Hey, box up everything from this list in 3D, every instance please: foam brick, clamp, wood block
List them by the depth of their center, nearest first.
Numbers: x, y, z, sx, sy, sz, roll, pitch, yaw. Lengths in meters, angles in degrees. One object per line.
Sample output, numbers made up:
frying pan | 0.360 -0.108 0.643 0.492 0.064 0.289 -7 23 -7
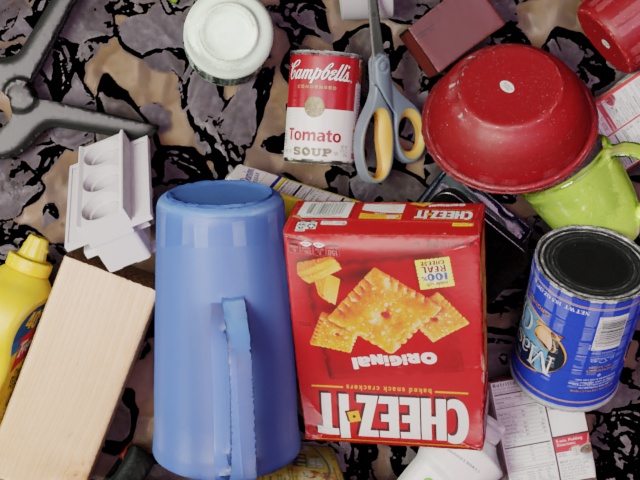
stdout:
clamp | -0.194 0.242 0.954 0.120 0.171 0.039 -43 95 10
wood block | -0.221 0.121 0.978 0.090 0.090 0.206 21 94 -5
clamp | -0.271 -0.144 0.980 0.210 0.036 0.164 -18 95 -2
foam brick | 0.122 -0.196 0.994 0.078 0.051 0.053 -36 95 0

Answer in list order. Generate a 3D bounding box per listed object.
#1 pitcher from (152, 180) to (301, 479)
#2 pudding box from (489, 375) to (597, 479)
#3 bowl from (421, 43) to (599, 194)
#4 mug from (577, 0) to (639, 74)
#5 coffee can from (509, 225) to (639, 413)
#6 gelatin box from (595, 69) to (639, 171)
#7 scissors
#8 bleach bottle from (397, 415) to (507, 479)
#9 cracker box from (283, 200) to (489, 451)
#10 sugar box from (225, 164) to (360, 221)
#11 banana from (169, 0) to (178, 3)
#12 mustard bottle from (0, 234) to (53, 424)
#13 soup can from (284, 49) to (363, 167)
pitcher | -0.080 0.079 0.917 0.149 0.144 0.243 11 110 32
pudding box | 0.211 0.183 1.029 0.090 0.039 0.113 -10 81 -2
bowl | 0.170 -0.123 0.961 0.162 0.055 0.162 -4 60 7
mug | 0.287 -0.217 0.992 0.081 0.093 0.117 -39 66 5
coffee can | 0.234 0.072 0.967 0.102 0.103 0.140 0 130 -4
gelatin box | 0.298 -0.116 1.023 0.089 0.030 0.073 -34 97 0
scissors | 0.068 -0.152 0.982 0.096 0.016 0.202 -2 101 -43
bleach bottle | 0.096 0.272 0.975 0.102 0.068 0.251 35 86 0
cracker box | 0.061 0.075 0.918 0.164 0.072 0.214 1 117 13
sugar box | -0.006 0.001 0.970 0.176 0.048 0.093 16 117 8
banana | -0.051 -0.265 0.978 0.197 0.037 0.069 -16 72 -7
mustard bottle | -0.288 0.086 0.967 0.058 0.096 0.191 21 93 -3
soup can | 0.002 -0.121 0.985 0.068 0.068 0.102 4 95 -4
